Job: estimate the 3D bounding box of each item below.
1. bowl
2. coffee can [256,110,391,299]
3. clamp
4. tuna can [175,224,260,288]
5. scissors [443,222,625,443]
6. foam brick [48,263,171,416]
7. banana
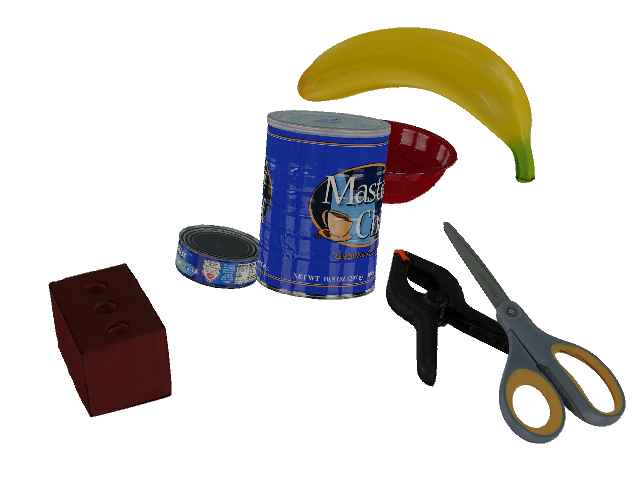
[{"bbox_3d":[0.070,-0.085,1.209,0.162,0.055,0.162,6,27,-3],"label":"bowl"},{"bbox_3d":[0.001,-0.032,0.893,0.103,0.140,0.103,5,14,-1],"label":"coffee can"},{"bbox_3d":[0.128,0.071,1.069,0.120,0.039,0.171,-2,44,-22],"label":"clamp"},{"bbox_3d":[-0.101,0.016,1.064,0.086,0.034,0.086,11,20,-4],"label":"tuna can"},{"bbox_3d":[0.132,0.071,0.786,0.096,0.202,0.016,-34,-28,-25],"label":"scissors"},{"bbox_3d":[-0.130,0.060,0.655,0.052,0.051,0.078,-14,36,-23],"label":"foam brick"},{"bbox_3d":[0.058,-0.098,0.657,0.037,0.069,0.198,17,8,-47],"label":"banana"}]
